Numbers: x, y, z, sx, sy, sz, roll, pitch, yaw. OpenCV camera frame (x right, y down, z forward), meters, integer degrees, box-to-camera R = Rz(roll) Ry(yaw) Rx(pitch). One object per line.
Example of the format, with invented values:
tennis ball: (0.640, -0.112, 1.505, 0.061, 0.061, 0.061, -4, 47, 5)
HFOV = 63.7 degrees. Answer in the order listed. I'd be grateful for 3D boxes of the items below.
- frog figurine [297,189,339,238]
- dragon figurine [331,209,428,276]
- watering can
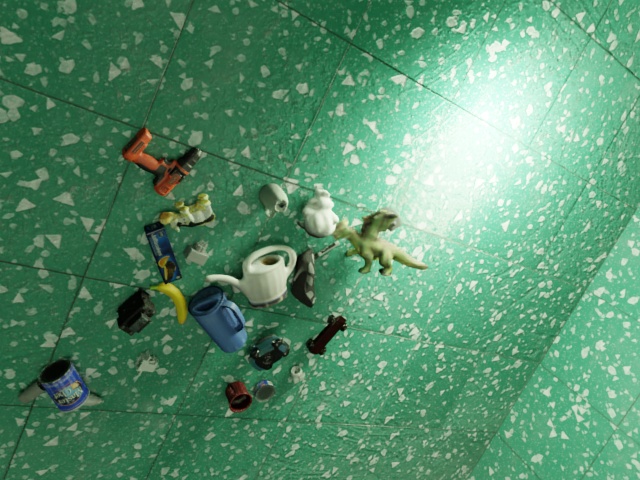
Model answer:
frog figurine: (0.006, -0.091, 1.815, 0.137, 0.125, 0.157, 21, 117, -14)
dragon figurine: (0.232, 0.002, 1.927, 0.410, 0.125, 0.237, 3, 122, -10)
watering can: (-0.230, 0.142, 1.801, 0.351, 0.105, 0.220, -22, 123, -28)
